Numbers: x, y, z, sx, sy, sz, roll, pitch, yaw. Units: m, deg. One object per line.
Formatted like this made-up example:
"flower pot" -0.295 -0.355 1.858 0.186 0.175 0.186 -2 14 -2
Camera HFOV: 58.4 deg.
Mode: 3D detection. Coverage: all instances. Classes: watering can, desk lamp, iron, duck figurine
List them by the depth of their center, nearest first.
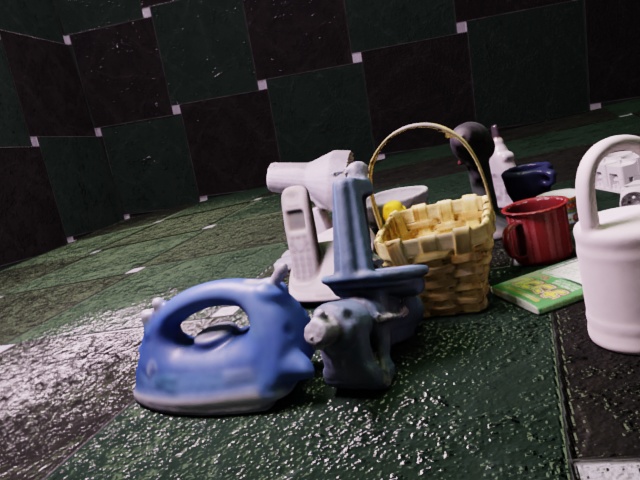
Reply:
"watering can" 0.294 -0.001 0.527 0.101 0.194 0.172 -21 14 -28
"iron" -0.124 0.110 0.651 0.257 0.141 0.119 -11 13 18
"duck figurine" 0.146 -0.034 1.123 0.077 0.086 0.105 -6 15 35
"desk lamp" -0.013 -0.062 1.136 0.203 0.214 0.118 -12 12 15

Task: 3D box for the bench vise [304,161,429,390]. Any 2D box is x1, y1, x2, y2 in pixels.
"bench vise" 0.050 0.033 0.607 0.121 0.220 0.207 -12 12 14

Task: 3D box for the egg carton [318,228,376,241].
"egg carton" 0.032 0.020 1.055 0.107 0.069 0.151 -2 17 46

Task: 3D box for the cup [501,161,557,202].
"cup" 0.396 -0.089 1.052 0.092 0.095 0.117 -19 12 -17

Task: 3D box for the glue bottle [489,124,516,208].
"glue bottle" 0.375 -0.152 1.178 0.037 0.173 0.078 -19 13 -20

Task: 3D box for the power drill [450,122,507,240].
"power drill" 0.280 -0.108 1.002 0.075 0.208 0.230 -10 13 22

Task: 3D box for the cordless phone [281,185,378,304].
"cordless phone" 0.008 0.003 0.879 0.147 0.185 0.094 -8 14 30

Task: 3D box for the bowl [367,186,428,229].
"bowl" 0.164 -0.065 1.273 0.167 0.075 0.167 -14 12 3
